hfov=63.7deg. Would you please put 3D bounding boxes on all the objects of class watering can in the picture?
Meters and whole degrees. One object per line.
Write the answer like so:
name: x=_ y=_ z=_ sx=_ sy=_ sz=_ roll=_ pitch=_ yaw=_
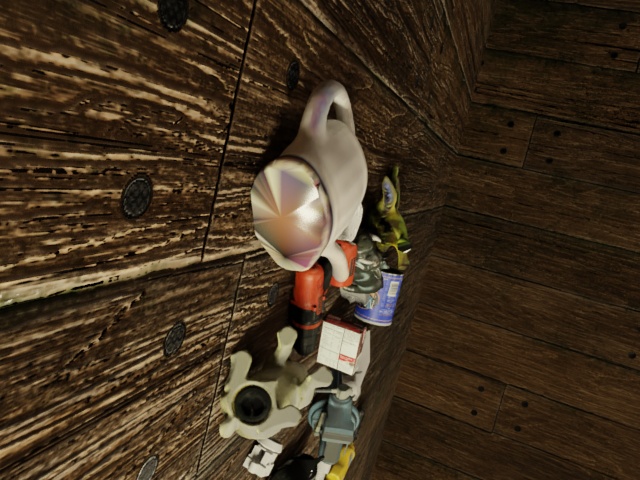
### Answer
watering can: x=0.002 y=-0.035 z=0.703 sx=0.229 sy=0.104 sz=0.340 roll=-50 pitch=145 yaw=-51

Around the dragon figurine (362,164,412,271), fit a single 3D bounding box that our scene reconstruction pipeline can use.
dragon figurine: x=0.166 y=-0.082 z=1.263 sx=0.400 sy=0.122 sz=0.249 roll=87 pitch=8 yaw=-50
